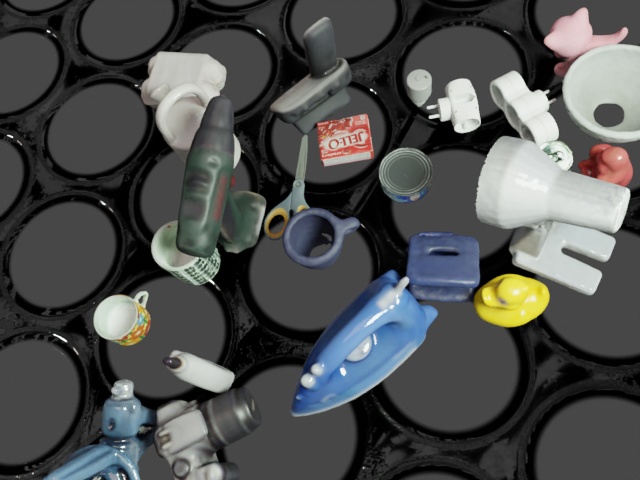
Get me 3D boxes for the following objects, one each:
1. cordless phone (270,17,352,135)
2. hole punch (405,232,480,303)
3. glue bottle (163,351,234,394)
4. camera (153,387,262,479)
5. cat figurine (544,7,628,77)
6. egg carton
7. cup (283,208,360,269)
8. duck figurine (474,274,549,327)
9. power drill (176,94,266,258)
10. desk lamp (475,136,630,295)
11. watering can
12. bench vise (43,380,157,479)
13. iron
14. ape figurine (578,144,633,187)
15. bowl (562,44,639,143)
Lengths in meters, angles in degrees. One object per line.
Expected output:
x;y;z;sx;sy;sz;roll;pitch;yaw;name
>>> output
-0.024;-0.273;0.935;0.147;0.185;0.094;-42;69;-6;cordless phone
0.177;0.033;0.841;0.108;0.091;0.101;2;71;11;hole punch
-0.181;0.181;0.806;0.078;0.173;0.037;21;75;17;glue bottle
-0.151;0.277;0.805;0.137;0.101;0.143;-26;68;0;camera
0.418;-0.317;0.910;0.127;0.118;0.067;4;71;11;cat figurine
-0.247;-0.285;1.040;0.150;0.069;0.107;6;72;12;egg carton
0.008;0.003;0.879;0.117;0.095;0.091;-21;68;2;cup
0.273;0.078;0.811;0.104;0.086;0.077;-9;69;7;duck figurine
-0.149;-0.072;0.872;0.075;0.209;0.230;7;72;13;power drill
0.313;-0.036;0.776;0.202;0.214;0.118;24;76;17;desk lamp
-0.211;-0.186;0.931;0.172;0.194;0.101;22;76;17;watering can
-0.305;0.295;0.761;0.121;0.220;0.207;-15;69;5;bench vise
0.042;0.149;0.795;0.258;0.141;0.118;-44;69;-7;iron
0.428;-0.110;0.848;0.076;0.092;0.078;22;76;17;ape figurine
0.457;-0.215;0.890;0.167;0.075;0.167;-3;70;9;bowl
